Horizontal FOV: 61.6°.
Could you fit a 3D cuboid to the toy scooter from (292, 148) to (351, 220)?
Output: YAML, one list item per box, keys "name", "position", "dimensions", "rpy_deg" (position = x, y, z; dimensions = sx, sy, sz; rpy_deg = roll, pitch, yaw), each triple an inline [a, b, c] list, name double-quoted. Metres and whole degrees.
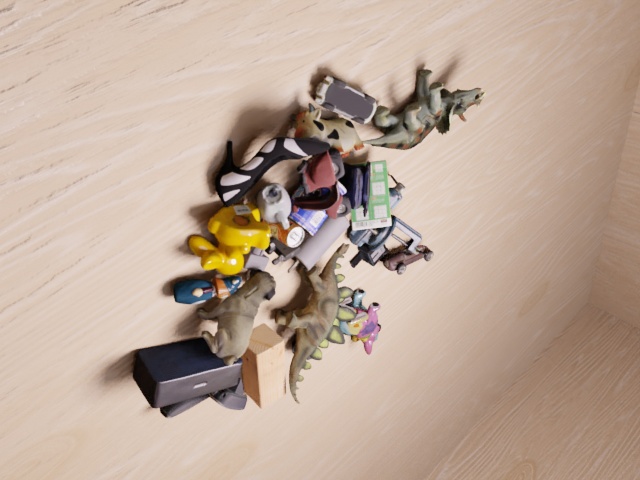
- name: "toy scooter"
  position: [-0.006, -0.118, 1.216]
  dimensions: [0.135, 0.075, 0.183]
  rpy_deg: [-13, 124, -1]

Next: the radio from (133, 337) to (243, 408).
- name: "radio"
  position: [-0.309, 0.299, 1.253]
  dimensions: [0.229, 0.131, 0.073]
  rpy_deg: [-2, 116, -45]

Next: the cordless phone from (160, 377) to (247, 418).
- name: "cordless phone"
  position: [-0.288, 0.394, 1.322]
  dimensions: [0.184, 0.147, 0.088]
  rpy_deg: [-25, 123, -37]

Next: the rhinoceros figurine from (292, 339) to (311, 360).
- name: "rhinoceros figurine"
  position: [-0.016, 0.259, 1.581]
  dimensions: [0.112, 0.073, 0.190]
  rpy_deg: [36, 89, -40]

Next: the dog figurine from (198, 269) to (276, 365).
- name: "dog figurine"
  position: [-0.172, 0.178, 1.257]
  dimensions: [0.190, 0.172, 0.121]
  rpy_deg: [-36, 153, 15]

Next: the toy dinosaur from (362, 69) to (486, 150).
- name: "toy dinosaur"
  position: [0.258, -0.316, 1.454]
  dimensions: [0.405, 0.131, 0.191]
  rpy_deg: [-37, 136, -14]

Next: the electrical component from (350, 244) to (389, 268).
- name: "electrical component"
  position: [0.146, 0.041, 1.616]
  dimensions: [0.119, 0.048, 0.074]
  rpy_deg: [-44, 138, -18]

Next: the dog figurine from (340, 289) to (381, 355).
- name: "dog figurine"
  position: [0.119, 0.279, 1.700]
  dimensions: [0.191, 0.109, 0.219]
  rpy_deg: [-28, 135, -32]

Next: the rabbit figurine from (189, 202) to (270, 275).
- name: "rabbit figurine"
  position: [-0.202, 0.018, 1.202]
  dimensions: [0.162, 0.122, 0.173]
  rpy_deg: [-18, 145, -34]

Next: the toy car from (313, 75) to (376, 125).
- name: "toy car"
  position: [0.062, -0.332, 1.284]
  dimensions: [0.201, 0.056, 0.073]
  rpy_deg: [11, 112, -47]

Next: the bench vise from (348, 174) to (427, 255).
- name: "bench vise"
  position: [0.205, -0.046, 1.530]
  dimensions: [0.240, 0.129, 0.223]
  rpy_deg: [34, 97, -17]

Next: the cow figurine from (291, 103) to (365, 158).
- name: "cow figurine"
  position: [0.012, -0.249, 1.251]
  dimensions: [0.195, 0.085, 0.127]
  rpy_deg: [-20, 87, -51]

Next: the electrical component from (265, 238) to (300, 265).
- name: "electrical component"
  position: [-0.093, 0.009, 1.339]
  dimensions: [0.102, 0.078, 0.045]
  rpy_deg: [-26, 151, -30]

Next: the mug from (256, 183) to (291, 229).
- name: "mug"
  position: [-0.102, -0.078, 1.211]
  dimensions: [0.081, 0.109, 0.107]
  rpy_deg: [-21, 169, -5]

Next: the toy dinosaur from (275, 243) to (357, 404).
- name: "toy dinosaur"
  position: [-0.014, 0.225, 1.471]
  dimensions: [0.198, 0.105, 0.471]
  rpy_deg: [23, 96, -25]

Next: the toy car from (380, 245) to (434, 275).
- name: "toy car"
  position: [0.282, 0.049, 1.725]
  dimensions: [0.202, 0.089, 0.053]
  rpy_deg: [-20, 132, -34]

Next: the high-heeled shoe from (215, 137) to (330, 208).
- name: "high-heeled shoe"
  position: [-0.101, -0.143, 1.148]
  dimensions: [0.249, 0.086, 0.145]
  rpy_deg: [-1, 97, 2]

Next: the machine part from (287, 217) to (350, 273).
- name: "machine part"
  position: [-0.003, -0.004, 1.412]
  dimensions: [0.243, 0.079, 0.079]
  rpy_deg: [-48, 139, -13]

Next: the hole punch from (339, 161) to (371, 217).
- name: "hole punch"
  position: [0.086, -0.140, 1.366]
  dimensions: [0.116, 0.092, 0.142]
  rpy_deg: [-78, 172, -73]

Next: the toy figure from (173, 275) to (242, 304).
- name: "toy figure"
  position: [-0.254, 0.111, 1.224]
  dimensions: [0.154, 0.064, 0.057]
  rpy_deg: [-6, 125, -22]
